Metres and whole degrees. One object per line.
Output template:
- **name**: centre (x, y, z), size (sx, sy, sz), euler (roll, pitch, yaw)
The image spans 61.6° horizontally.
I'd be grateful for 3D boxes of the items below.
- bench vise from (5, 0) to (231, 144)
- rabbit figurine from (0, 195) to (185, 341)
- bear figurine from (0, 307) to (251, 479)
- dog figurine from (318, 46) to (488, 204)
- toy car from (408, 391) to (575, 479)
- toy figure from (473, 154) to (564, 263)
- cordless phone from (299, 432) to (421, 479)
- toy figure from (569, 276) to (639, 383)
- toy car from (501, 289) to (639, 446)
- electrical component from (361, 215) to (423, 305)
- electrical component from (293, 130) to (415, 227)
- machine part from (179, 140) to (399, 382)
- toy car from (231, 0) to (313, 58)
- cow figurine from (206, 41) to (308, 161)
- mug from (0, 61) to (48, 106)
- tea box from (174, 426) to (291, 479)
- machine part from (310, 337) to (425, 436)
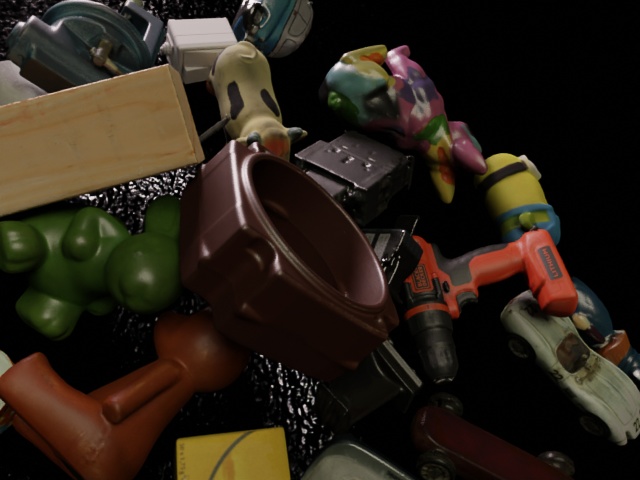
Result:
- **bench vise**: centre (-0.221, -0.198, 0.619), size (0.223, 0.129, 0.241), euler (24, 47, -25)
- **rabbit figurine**: centre (-0.181, 0.027, 0.494), size (0.170, 0.121, 0.159), euler (10, 25, 31)
- **bear figurine**: centre (-0.152, 0.113, 0.474), size (0.132, 0.120, 0.196), euler (35, 54, 8)
- **dog figurine**: centre (0.121, -0.149, 0.722), size (0.191, 0.108, 0.219), euler (-23, 72, -43)
- **toy car**: centre (0.182, 0.235, 0.551), size (0.202, 0.053, 0.089), euler (28, 36, -2)
- **toy figure**: centre (0.267, -0.038, 0.725), size (0.089, 0.082, 0.180), euler (4, 62, -19)
- **cordless phone**: centre (0.024, 0.279, 0.457), size (0.147, 0.088, 0.184), euler (34, 60, 3)
- **toy figure**: centre (0.352, 0.117, 0.676), size (0.064, 0.057, 0.154), euler (-31, 79, -24)
- **toy car**: centre (0.301, 0.149, 0.639), size (0.073, 0.056, 0.202), euler (-34, 75, -31)
- **electrical component**: centre (0.077, 0.012, 0.617), size (0.047, 0.075, 0.119), euler (42, 66, -38)
- **electrical component**: centre (0.034, -0.075, 0.656), size (0.115, 0.058, 0.134), euler (27, 46, 29)
- **machine part**: centre (-0.026, 0.014, 0.501), size (0.201, 0.087, 0.201), euler (33, 26, -33)
- **toy car**: centre (-0.062, -0.320, 0.772), size (0.103, 0.109, 0.161), euler (25, 63, -23)
- **cow figurine**: centre (-0.077, -0.145, 0.642), size (0.085, 0.127, 0.195), euler (-10, 75, -19)
- **mug**: centre (-0.316, -0.128, 0.573), size (0.107, 0.109, 0.081), euler (43, 92, -1)
- **tea box**: centre (-0.071, 0.252, 0.448), size (0.098, 0.068, 0.170), euler (-2, 60, -18)
- **machine part**: centre (0.051, 0.151, 0.553), size (0.139, 0.039, 0.084), euler (-15, 65, -45)
